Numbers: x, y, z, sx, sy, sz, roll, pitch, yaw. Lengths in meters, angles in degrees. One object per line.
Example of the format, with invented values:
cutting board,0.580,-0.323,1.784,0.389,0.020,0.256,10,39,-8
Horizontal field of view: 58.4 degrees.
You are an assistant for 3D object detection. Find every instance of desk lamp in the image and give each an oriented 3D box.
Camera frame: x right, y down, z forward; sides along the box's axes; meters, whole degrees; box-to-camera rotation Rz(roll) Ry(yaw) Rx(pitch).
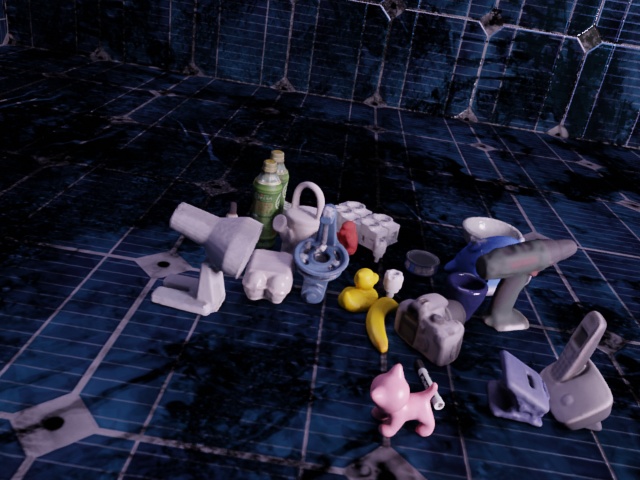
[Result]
desk lamp,-0.222,0.037,1.133,0.203,0.213,0.118,12,26,5

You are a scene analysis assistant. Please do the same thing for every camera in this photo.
camera,0.245,0.164,1.163,0.137,0.101,0.142,-10,32,-34

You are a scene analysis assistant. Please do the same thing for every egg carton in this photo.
egg carton,-0.110,0.076,1.256,0.107,0.069,0.150,8,26,-2

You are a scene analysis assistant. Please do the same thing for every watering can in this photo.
watering can,-0.038,-0.044,1.381,0.100,0.194,0.173,17,27,16

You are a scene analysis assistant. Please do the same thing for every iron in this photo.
iron,0.445,0.047,1.421,0.259,0.141,0.118,-5,29,-26

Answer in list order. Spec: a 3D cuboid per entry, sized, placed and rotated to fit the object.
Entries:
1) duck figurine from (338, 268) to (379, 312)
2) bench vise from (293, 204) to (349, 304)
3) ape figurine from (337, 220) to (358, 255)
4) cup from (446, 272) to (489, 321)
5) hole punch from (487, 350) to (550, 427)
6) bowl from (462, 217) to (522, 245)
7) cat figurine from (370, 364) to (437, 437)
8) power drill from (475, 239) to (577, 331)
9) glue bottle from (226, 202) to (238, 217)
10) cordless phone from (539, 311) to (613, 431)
duck figurine,0.088,0.104,1.250,0.105,0.086,0.077,-15,35,-40
bench vise,0.000,0.004,1.269,0.121,0.220,0.207,4,27,-11
ape figurine,0.066,-0.007,1.458,0.076,0.092,0.077,-9,31,-32
cup,0.324,0.128,1.270,0.118,0.095,0.091,-13,34,-38
hole punch,0.358,0.260,1.020,0.101,0.091,0.109,12,26,5
bowl,0.471,0.001,1.597,0.167,0.075,0.167,8,26,-4
cat figurine,0.131,0.255,0.925,0.128,0.118,0.067,2,27,-15
power drill,0.436,0.092,1.251,0.230,0.208,0.075,-1,28,-20
glue bottle,-0.201,-0.006,1.273,0.078,0.173,0.037,14,27,9
cordless phone,0.467,0.229,1.012,0.094,0.185,0.147,7,26,-5
